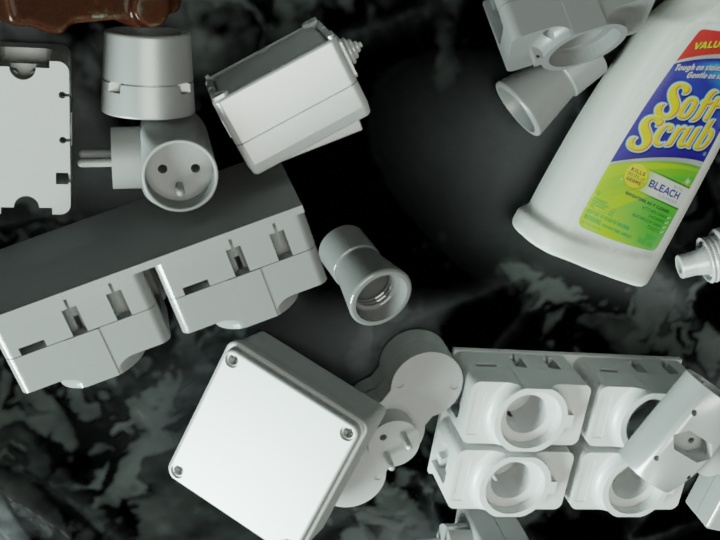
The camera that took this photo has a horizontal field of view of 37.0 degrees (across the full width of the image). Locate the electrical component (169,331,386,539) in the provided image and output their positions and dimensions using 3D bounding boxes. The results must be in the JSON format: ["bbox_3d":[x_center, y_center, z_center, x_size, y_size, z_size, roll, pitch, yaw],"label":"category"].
[{"bbox_3d":[-0.056,0.115,0.722,0.109,0.056,0.108,31,106,12],"label":"electrical component"}]

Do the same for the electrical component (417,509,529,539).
[{"bbox_3d":[0.081,0.211,0.816,0.077,0.065,0.047,1,112,-14],"label":"electrical component"}]

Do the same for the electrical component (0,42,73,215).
[{"bbox_3d":[-0.194,-0.084,0.628,0.050,0.055,0.089,0,113,-13],"label":"electrical component"}]

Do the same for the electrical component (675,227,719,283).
[{"bbox_3d":[0.261,-0.009,0.777,0.062,0.048,0.048,-14,115,0],"label":"electrical component"}]

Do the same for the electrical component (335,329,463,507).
[{"bbox_3d":[0.020,0.113,0.754,0.052,0.073,0.138,34,102,-24],"label":"electrical component"}]

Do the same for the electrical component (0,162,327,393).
[{"bbox_3d":[-0.122,0.001,0.655,0.186,0.105,0.060,-20,116,-4],"label":"electrical component"}]

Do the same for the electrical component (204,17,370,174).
[{"bbox_3d":[-0.037,-0.106,0.653,0.096,0.061,0.061,-28,116,0],"label":"electrical component"}]

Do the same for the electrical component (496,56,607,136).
[{"bbox_3d":[0.127,-0.124,0.697,0.065,0.044,0.044,-39,116,-1],"label":"electrical component"}]

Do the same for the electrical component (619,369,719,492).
[{"bbox_3d":[0.236,0.120,0.757,0.079,0.043,0.077,31,103,-23],"label":"electrical component"}]

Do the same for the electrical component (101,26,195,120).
[{"bbox_3d":[-0.125,-0.117,0.633,0.055,0.055,0.047,-1,110,-13],"label":"electrical component"}]

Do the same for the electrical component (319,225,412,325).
[{"bbox_3d":[0.000,0.000,0.705,0.044,0.065,0.044,-16,131,-20],"label":"electrical component"}]

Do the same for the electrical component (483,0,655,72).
[{"bbox_3d":[0.128,-0.160,0.657,0.089,0.050,0.055,-17,76,-1],"label":"electrical component"}]

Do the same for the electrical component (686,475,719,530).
[{"bbox_3d":[0.311,0.175,0.849,0.047,0.075,0.083,15,109,-18],"label":"electrical component"}]

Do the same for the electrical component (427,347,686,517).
[{"bbox_3d":[0.155,0.121,0.798,0.186,0.060,0.105,3,112,-15],"label":"electrical component"}]

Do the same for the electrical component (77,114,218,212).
[{"bbox_3d":[-0.127,-0.067,0.640,0.079,0.077,0.043,-2,113,-12],"label":"electrical component"}]
